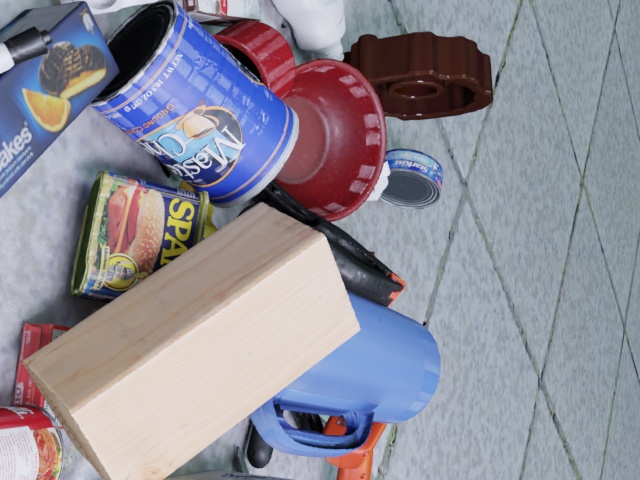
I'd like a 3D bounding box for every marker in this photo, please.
[{"bbox_3d":[-0.222,-0.102,0.658,0.121,0.020,0.020,-29,121,-16],"label":"marker"}]

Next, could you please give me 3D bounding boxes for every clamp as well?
[{"bbox_3d":[-0.031,0.139,1.064,0.120,0.039,0.171,18,73,-62],"label":"clamp"},{"bbox_3d":[-0.006,0.001,0.947,0.210,0.036,0.164,36,14,-18],"label":"clamp"}]

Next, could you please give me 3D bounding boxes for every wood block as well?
[{"bbox_3d":[-0.086,0.073,0.746,0.205,0.090,0.091,-35,125,-21],"label":"wood block"}]

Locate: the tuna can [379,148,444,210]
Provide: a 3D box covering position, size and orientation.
[{"bbox_3d":[0.104,-0.073,1.278,0.086,0.086,0.033,51,44,-49],"label":"tuna can"}]

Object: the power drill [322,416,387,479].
[{"bbox_3d":[0.022,0.270,1.090,0.184,0.057,0.188,-53,153,-64],"label":"power drill"}]

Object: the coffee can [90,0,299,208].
[{"bbox_3d":[-0.100,-0.105,0.835,0.140,0.103,0.102,40,52,-33],"label":"coffee can"}]

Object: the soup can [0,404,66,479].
[{"bbox_3d":[-0.221,0.141,0.674,0.102,0.069,0.068,8,82,-61],"label":"soup can"}]

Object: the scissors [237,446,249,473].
[{"bbox_3d":[-0.061,0.300,1.024,0.096,0.016,0.201,-62,141,-43],"label":"scissors"}]

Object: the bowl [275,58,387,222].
[{"bbox_3d":[-0.009,-0.099,1.064,0.161,0.055,0.162,-5,99,-39],"label":"bowl"}]

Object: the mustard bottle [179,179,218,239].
[{"bbox_3d":[-0.117,0.041,0.880,0.096,0.058,0.191,19,70,-41],"label":"mustard bottle"}]

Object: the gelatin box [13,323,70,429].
[{"bbox_3d":[-0.184,0.102,0.785,0.089,0.030,0.073,21,72,-59],"label":"gelatin box"}]

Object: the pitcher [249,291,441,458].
[{"bbox_3d":[0.007,0.111,0.981,0.242,0.145,0.149,22,91,-47],"label":"pitcher"}]

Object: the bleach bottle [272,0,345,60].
[{"bbox_3d":[-0.028,-0.277,1.062,0.102,0.068,0.250,-65,145,-40],"label":"bleach bottle"}]

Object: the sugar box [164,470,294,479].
[{"bbox_3d":[-0.101,0.220,0.870,0.176,0.093,0.048,16,76,-61],"label":"sugar box"}]

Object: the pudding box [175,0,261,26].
[{"bbox_3d":[-0.097,-0.240,0.953,0.113,0.039,0.090,-14,100,-63],"label":"pudding box"}]

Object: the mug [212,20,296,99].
[{"bbox_3d":[-0.075,-0.137,0.952,0.081,0.093,0.117,-51,163,-57],"label":"mug"}]

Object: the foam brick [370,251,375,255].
[{"bbox_3d":[0.025,0.045,1.158,0.078,0.053,0.051,-23,109,-60],"label":"foam brick"}]

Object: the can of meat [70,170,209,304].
[{"bbox_3d":[-0.137,0.004,0.810,0.083,0.058,0.102,14,73,-20],"label":"can of meat"}]
